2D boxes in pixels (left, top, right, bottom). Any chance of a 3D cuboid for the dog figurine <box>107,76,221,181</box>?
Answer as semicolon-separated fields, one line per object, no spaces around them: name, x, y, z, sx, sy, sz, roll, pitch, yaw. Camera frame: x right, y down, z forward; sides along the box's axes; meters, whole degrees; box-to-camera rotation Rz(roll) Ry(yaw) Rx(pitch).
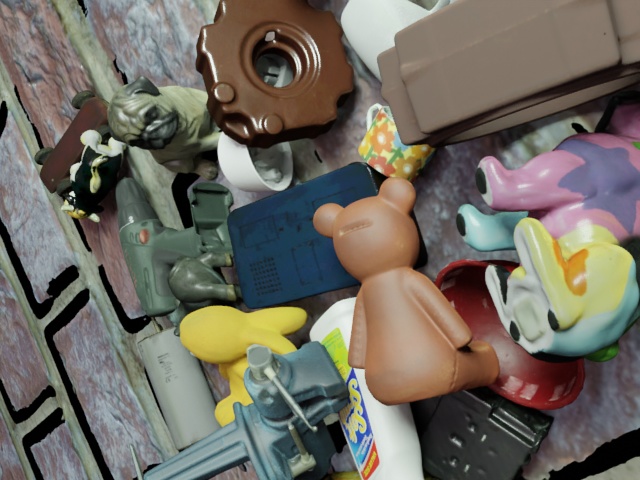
dog figurine;-0.211;-0.140;0.689;0.172;0.190;0.121;-32;78;34

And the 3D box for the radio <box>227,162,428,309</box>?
radio;-0.001;-0.002;0.639;0.230;0.073;0.131;-18;86;33

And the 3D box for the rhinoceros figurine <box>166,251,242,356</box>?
rhinoceros figurine;-0.151;0.094;0.718;0.190;0.112;0.073;90;167;-52

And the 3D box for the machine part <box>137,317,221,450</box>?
machine part;-0.209;0.217;0.804;0.079;0.079;0.243;-29;80;33

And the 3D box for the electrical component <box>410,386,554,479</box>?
electrical component;0.156;0.202;0.569;0.134;0.058;0.114;29;110;27

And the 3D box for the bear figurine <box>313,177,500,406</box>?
bear figurine;0.074;0.051;0.506;0.120;0.132;0.196;-24;68;26

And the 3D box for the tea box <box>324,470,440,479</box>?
tea box;0.077;0.331;0.633;0.170;0.068;0.098;-21;85;35

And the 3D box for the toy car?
toy car;-0.407;-0.157;0.902;0.202;0.053;0.089;-43;82;26

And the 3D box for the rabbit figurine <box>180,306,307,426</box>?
rabbit figurine;-0.089;0.142;0.649;0.162;0.122;0.173;-23;125;27

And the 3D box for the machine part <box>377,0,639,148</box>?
machine part;0.165;-0.141;0.428;0.201;0.201;0.087;-15;91;34

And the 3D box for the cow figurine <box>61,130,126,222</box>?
cow figurine;-0.361;-0.082;0.849;0.167;0.068;0.098;-56;34;29

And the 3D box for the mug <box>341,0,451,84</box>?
mug;0.076;-0.222;0.552;0.107;0.081;0.109;49;126;29

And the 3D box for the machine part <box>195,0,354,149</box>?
machine part;-0.048;-0.189;0.591;0.056;0.179;0.179;155;99;-71

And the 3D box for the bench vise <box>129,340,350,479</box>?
bench vise;-0.080;0.210;0.554;0.129;0.241;0.223;58;168;37

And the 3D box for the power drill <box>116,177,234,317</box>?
power drill;-0.218;-0.014;0.777;0.207;0.086;0.232;-20;78;30

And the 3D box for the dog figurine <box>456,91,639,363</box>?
dog figurine;0.229;-0.022;0.400;0.219;0.108;0.192;-16;60;-3
